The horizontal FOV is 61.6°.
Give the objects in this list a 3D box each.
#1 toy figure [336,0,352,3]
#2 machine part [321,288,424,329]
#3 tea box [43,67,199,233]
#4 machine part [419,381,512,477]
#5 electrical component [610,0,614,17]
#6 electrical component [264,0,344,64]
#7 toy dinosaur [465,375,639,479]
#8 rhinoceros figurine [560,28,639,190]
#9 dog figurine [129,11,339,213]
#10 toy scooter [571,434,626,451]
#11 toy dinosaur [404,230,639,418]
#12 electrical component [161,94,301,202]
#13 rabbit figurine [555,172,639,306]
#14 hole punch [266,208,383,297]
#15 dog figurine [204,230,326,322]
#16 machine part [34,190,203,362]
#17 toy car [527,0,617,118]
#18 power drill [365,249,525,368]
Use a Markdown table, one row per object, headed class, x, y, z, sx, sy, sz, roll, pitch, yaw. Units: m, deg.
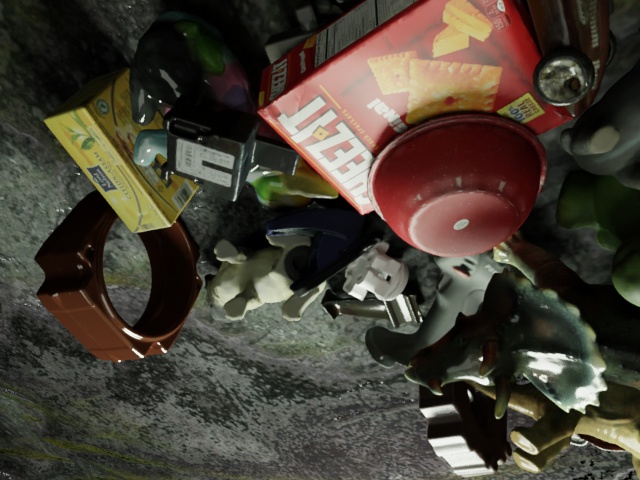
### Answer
| class | x | y | z | sx | sy | sz | roll | pitch | yaw |
| --- | --- | --- | --- | --- | --- | --- | --- | --- | --- |
| toy figure | 0.031 | -0.258 | 0.401 | 0.064 | 0.058 | 0.154 | 47 | 150 | 28 |
| machine part | 0.072 | 0.091 | 0.743 | 0.139 | 0.039 | 0.084 | 0 | 146 | 23 |
| tea box | -0.225 | -0.103 | 0.639 | 0.068 | 0.098 | 0.169 | -8 | 127 | 28 |
| machine part | 0.200 | 0.224 | 0.731 | 0.056 | 0.179 | 0.179 | -23 | 121 | 34 |
| electrical component | 0.222 | -0.212 | 0.391 | 0.063 | 0.021 | 0.093 | -8 | 129 | 30 |
| electrical component | -0.004 | -0.174 | 0.508 | 0.078 | 0.045 | 0.102 | -11 | 128 | 28 |
| toy dinosaur | 0.383 | 0.206 | 0.600 | 0.472 | 0.198 | 0.104 | 17 | 147 | 22 |
| rhinoceros figurine | 0.266 | -0.122 | 0.389 | 0.073 | 0.112 | 0.190 | 35 | 116 | -5 |
| dog figurine | -0.071 | -0.117 | 0.557 | 0.219 | 0.108 | 0.191 | 17 | 134 | 0 |
| toy scooter | 0.389 | 0.229 | 0.723 | 0.184 | 0.075 | 0.135 | -20 | 121 | 43 |
| toy dinosaur | 0.288 | 0.092 | 0.504 | 0.405 | 0.192 | 0.131 | 8 | 113 | -8 |
| electrical component | -0.081 | -0.077 | 0.492 | 0.119 | 0.048 | 0.074 | 20 | 136 | -3 |
| rabbit figurine | 0.291 | 0.002 | 0.465 | 0.159 | 0.170 | 0.121 | 28 | 138 | -4 |
| hole punch | -0.001 | -0.002 | 0.619 | 0.092 | 0.116 | 0.142 | 59 | 172 | 2 |
| dog figurine | -0.076 | 0.056 | 0.756 | 0.172 | 0.121 | 0.190 | 2 | 169 | -11 |
| machine part | -0.254 | 0.042 | 0.718 | 0.087 | 0.201 | 0.200 | -7 | 129 | 25 |
| toy car | 0.162 | -0.185 | 0.365 | 0.053 | 0.089 | 0.202 | -10 | 111 | 42 |
| power drill | 0.136 | 0.056 | 0.620 | 0.232 | 0.086 | 0.207 | 27 | 104 | -14 |
